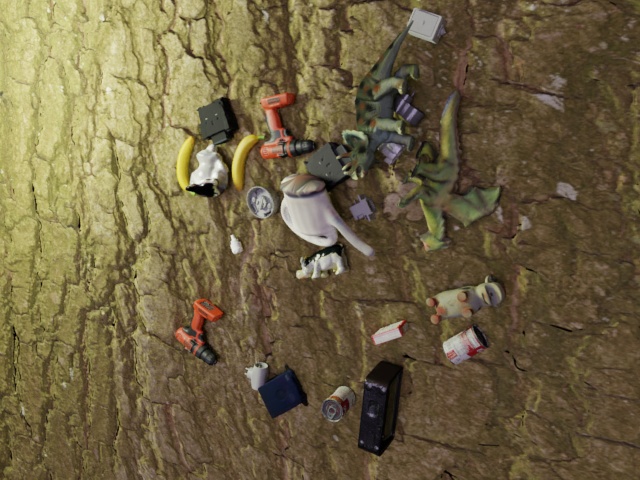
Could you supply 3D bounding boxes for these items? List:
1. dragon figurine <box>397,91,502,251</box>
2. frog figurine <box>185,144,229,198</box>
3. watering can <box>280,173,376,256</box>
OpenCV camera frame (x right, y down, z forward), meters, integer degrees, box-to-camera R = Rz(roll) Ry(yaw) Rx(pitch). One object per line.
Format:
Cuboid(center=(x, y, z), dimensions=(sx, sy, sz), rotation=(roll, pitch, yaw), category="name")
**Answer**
Cuboid(center=(0.350, -0.150, 1.333), dimensions=(0.243, 0.124, 0.404), rotation=(27, 109, 3), category="dragon figurine")
Cuboid(center=(-0.357, -0.222, 1.667), dimensions=(0.136, 0.121, 0.163), rotation=(-24, 49, 34), category="frog figurine")
Cuboid(center=(0.004, -0.073, 1.445), dimensions=(0.349, 0.105, 0.220), rotation=(16, 133, 43), category="watering can")
